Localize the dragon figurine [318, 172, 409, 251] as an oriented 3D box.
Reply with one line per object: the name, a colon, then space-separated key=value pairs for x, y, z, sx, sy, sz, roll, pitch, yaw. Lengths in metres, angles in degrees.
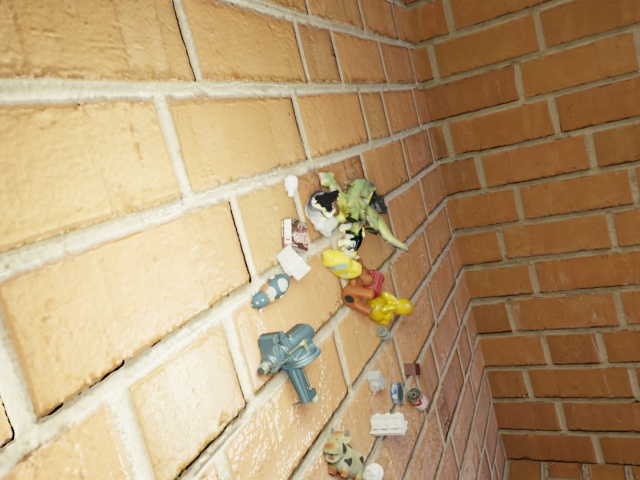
dragon figurine: x=0.161 y=-0.129 z=1.881 sx=0.408 sy=0.120 sz=0.248 roll=25 pitch=-123 yaw=-18

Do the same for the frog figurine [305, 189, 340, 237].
frog figurine: x=0.005 y=-0.088 z=1.739 sx=0.123 sy=0.156 sz=0.140 roll=2 pitch=-122 yaw=-9
